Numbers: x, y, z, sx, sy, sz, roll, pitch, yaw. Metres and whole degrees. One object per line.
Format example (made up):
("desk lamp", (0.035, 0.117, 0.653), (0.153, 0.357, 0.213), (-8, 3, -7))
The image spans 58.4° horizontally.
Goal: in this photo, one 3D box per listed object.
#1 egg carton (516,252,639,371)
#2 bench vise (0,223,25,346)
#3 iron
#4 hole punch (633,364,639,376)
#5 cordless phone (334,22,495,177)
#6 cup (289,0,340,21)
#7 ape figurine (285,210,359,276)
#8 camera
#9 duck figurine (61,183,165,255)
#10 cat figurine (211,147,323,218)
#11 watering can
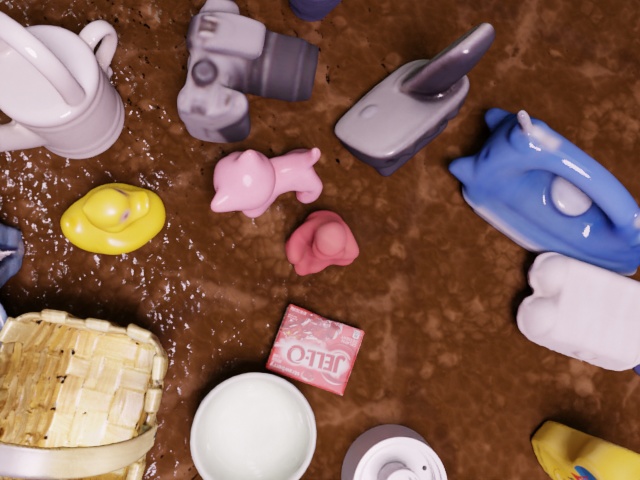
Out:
("egg carton", (0.297, 0.081, 0.641), (0.150, 0.069, 0.107), (18, 80, -4))
("bench vise", (-0.346, 0.047, 0.495), (0.121, 0.219, 0.207), (-15, 84, -8))
("iron", (0.277, -0.047, 0.621), (0.258, 0.141, 0.119), (36, 80, -1))
("hole punch", (0.428, 0.131, 0.639), (0.108, 0.091, 0.101), (34, 80, -1))
("cordless phone", (0.097, -0.150, 0.592), (0.094, 0.185, 0.148), (45, 80, 1))
("cup", (-0.018, -0.299, 0.645), (0.118, 0.095, 0.092), (36, 80, 0))
("ape figurine", (0.006, 0.002, 0.607), (0.078, 0.092, 0.076), (20, 80, -3))
("camera", (-0.074, -0.181, 0.619), (0.137, 0.100, 0.143), (10, 81, -5))
("duck figurine", (-0.217, -0.027, 0.588), (0.104, 0.086, 0.077), (-13, 84, -8))
("cat figurine", (-0.057, -0.067, 0.597), (0.128, 0.117, 0.067), (-20, 84, -9))
("watering can", (-0.262, -0.144, 0.545), (0.101, 0.194, 0.173), (17, 80, -3))
